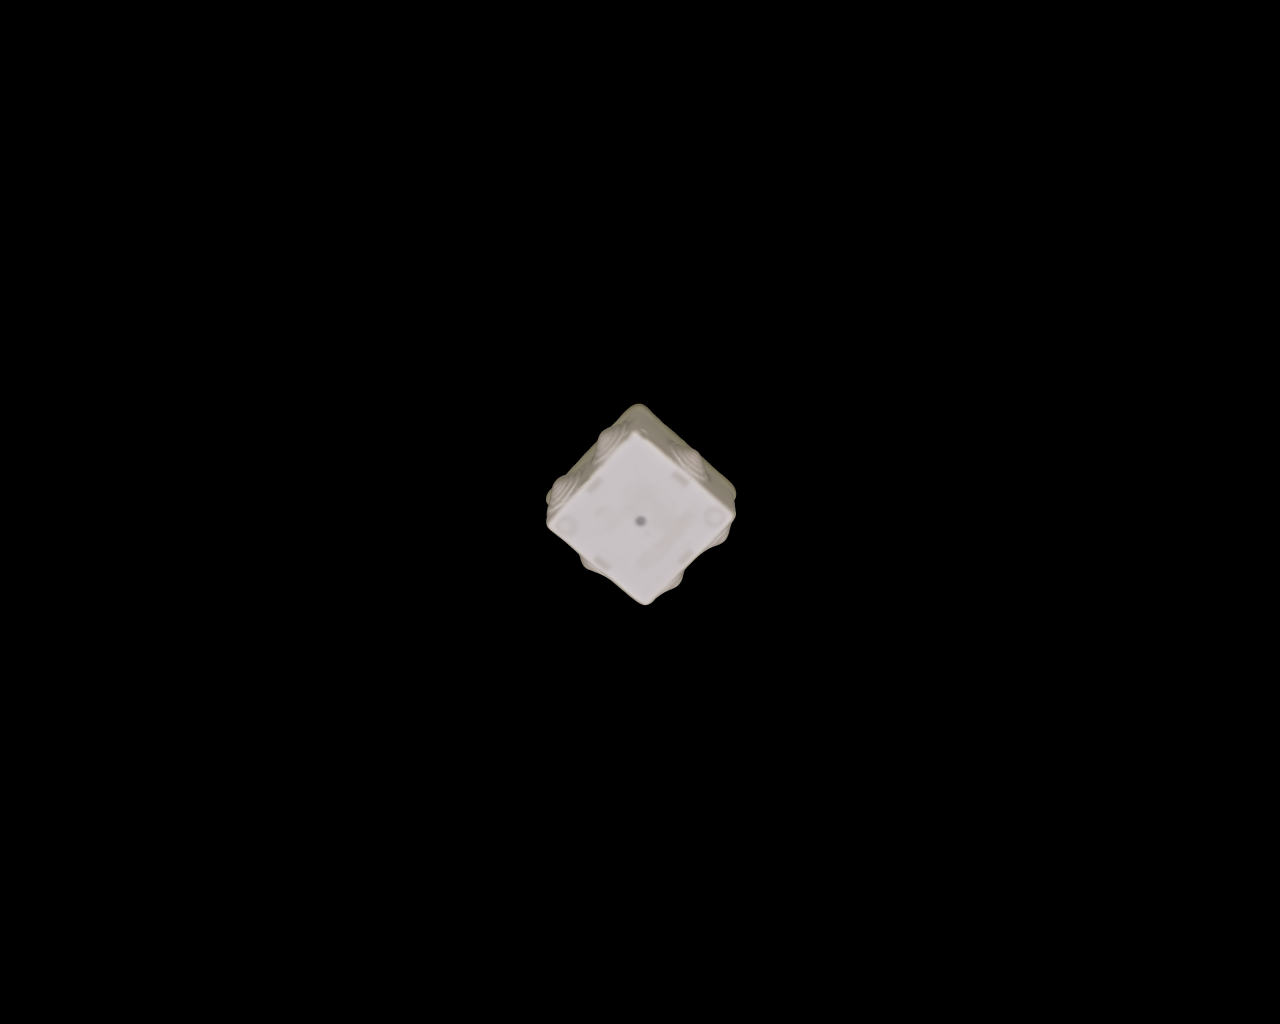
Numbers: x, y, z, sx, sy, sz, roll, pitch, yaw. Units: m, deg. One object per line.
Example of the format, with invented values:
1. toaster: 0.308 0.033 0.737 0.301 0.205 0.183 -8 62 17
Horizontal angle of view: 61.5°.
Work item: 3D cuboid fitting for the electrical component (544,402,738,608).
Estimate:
1. electrical component: 0.001 -0.003 0.650 0.099 0.099 0.048 41 16 -14
